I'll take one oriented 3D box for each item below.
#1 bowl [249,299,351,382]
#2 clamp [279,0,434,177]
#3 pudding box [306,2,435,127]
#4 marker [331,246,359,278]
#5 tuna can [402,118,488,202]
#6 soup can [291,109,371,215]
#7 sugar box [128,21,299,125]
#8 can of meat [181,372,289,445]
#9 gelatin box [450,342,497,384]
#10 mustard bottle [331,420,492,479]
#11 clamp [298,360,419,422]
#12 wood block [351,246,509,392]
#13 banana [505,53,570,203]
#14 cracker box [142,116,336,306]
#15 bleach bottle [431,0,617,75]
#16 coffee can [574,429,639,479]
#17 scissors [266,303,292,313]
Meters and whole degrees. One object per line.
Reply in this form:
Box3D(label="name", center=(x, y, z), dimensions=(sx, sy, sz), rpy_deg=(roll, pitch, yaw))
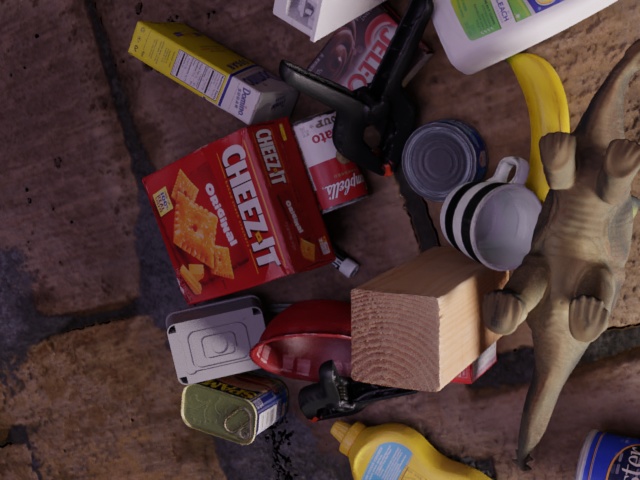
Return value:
Box3D(label="bowl", center=(0.006, 0.106, 1.157), dimensions=(0.162, 0.162, 0.055), rpy_deg=(-12, 61, 29))
Box3D(label="clamp", center=(0.041, -0.137, 1.072), dimensions=(0.036, 0.164, 0.210), rpy_deg=(56, 162, 38))
Box3D(label="pudding box", center=(0.051, -0.188, 1.128), dimensions=(0.090, 0.039, 0.114), rpy_deg=(47, 117, 11))
Box3D(label="marker", center=(-0.008, 0.001, 1.210), dimensions=(0.121, 0.020, 0.020), rpy_deg=(36, 115, 17))
Box3D(label="tuna can", center=(0.129, -0.083, 1.111), dimensions=(0.086, 0.033, 0.086), rpy_deg=(6, 103, 27))
Box3D(label="soup can", center=(0.007, -0.083, 1.157), dimensions=(0.069, 0.068, 0.102), rpy_deg=(-20, 90, 30))
Box3D(label="sugar box", center=(-0.117, -0.188, 1.187), dimensions=(0.176, 0.093, 0.048), rpy_deg=(29, 112, 19))
Box3D(label="can of meat", center=(-0.099, 0.193, 1.260), dimensions=(0.102, 0.083, 0.057), rpy_deg=(12, 106, 25))
Box3D(label="gelatin box", center=(0.138, 0.121, 1.116), dimensions=(0.073, 0.089, 0.030), rpy_deg=(3, 102, 27))
Box3D(label="mustard bottle", center=(0.094, 0.259, 1.186), dimensions=(0.192, 0.058, 0.096), rpy_deg=(31, 115, 19))
Box3D(label="clamp", center=(0.019, 0.167, 1.174), dimensions=(0.172, 0.120, 0.039), rpy_deg=(-34, 44, 48))
Box3D(label="wood block", center=(0.114, 0.072, 1.052), dimensions=(0.090, 0.205, 0.091), rpy_deg=(4, 102, 27))
Box3D(label="banana", center=(0.218, -0.100, 1.062), dimensions=(0.070, 0.037, 0.198), rpy_deg=(1, 99, 58))
Box3D(label="cracker box", center=(-0.097, -0.026, 1.188), dimensions=(0.214, 0.071, 0.164), rpy_deg=(-18, 91, 50))
Box3D(label="bleach bottle", center=(0.227, -0.254, 1.008), dimensions=(0.251, 0.068, 0.102), rpy_deg=(-25, 75, 25))
Box3D(label="coffee can", center=(0.326, 0.249, 1.036), dimensions=(0.140, 0.102, 0.103), rpy_deg=(8, 104, 26))
Box3D(label="scissors", center=(0.031, 0.064, 1.203), dimensions=(0.202, 0.016, 0.096), rpy_deg=(17, 110, 23))
